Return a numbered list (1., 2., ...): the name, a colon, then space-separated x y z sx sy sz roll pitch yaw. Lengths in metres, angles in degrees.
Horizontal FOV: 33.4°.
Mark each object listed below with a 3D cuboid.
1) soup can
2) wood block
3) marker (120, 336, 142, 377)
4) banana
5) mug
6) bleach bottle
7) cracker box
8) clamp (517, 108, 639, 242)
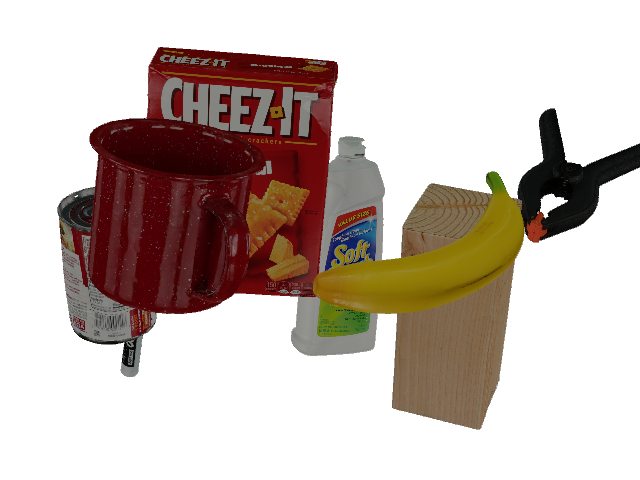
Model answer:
1. soup can: -0.159 0.019 0.805 0.068 0.102 0.068 1 29 -1
2. wood block: 0.126 0.063 1.000 0.091 0.206 0.090 12 34 18
3. marker: -0.194 0.093 1.112 0.020 0.121 0.020 9 35 -7
4. banana: 0.084 0.013 0.739 0.070 0.037 0.197 36 46 30
5. mug: -0.074 -0.008 0.568 0.093 0.081 0.117 -9 29 -39
6. bleach bottle: 0.022 0.005 1.242 0.102 0.251 0.068 -2 17 -17
7. cracker box: -0.074 -0.058 0.969 0.164 0.214 0.072 4 24 -2
8. clamp: 0.245 -0.069 1.087 0.120 0.039 0.171 29 55 31
